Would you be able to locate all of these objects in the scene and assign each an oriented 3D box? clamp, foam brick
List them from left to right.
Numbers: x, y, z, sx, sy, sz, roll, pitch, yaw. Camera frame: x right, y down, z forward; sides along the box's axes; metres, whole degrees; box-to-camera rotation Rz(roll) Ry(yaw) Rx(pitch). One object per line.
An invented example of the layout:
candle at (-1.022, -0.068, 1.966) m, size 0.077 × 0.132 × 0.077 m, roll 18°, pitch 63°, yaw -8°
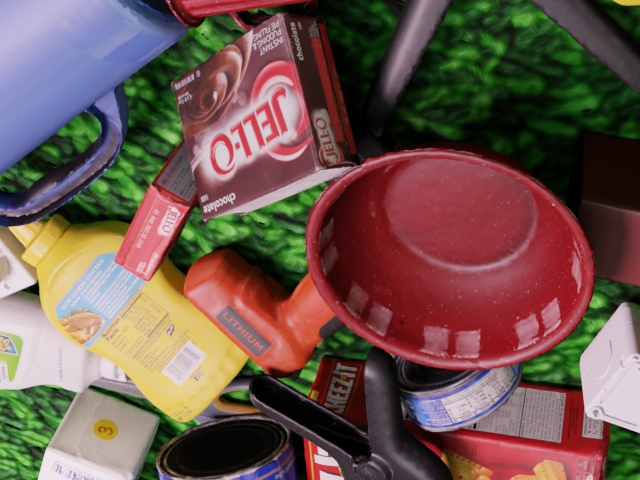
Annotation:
clamp at (0.042, 0.138, 0.712) m, size 0.171 × 0.039 × 0.120 m, roll 45°, pitch 141°, yaw -15°
clamp at (0.076, -0.152, 0.576) m, size 0.165 × 0.036 × 0.210 m, roll -15°, pitch 118°, yaw 16°
foam brick at (0.172, -0.019, 0.623) m, size 0.051 × 0.078 × 0.053 m, roll 12°, pitch 128°, yaw 6°

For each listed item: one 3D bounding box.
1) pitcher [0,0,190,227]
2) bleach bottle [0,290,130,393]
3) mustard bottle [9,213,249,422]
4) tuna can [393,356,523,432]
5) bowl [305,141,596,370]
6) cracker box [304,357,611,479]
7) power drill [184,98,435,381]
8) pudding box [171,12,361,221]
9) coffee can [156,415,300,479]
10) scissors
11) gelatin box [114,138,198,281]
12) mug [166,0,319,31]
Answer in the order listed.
pitcher at (-0.187, -0.106, 0.644) m, size 0.243 × 0.149 × 0.145 m, roll -26°, pitch 79°, yaw 28°
bleach bottle at (-0.268, 0.078, 0.840) m, size 0.251 × 0.068 × 0.103 m, roll 11°, pitch 129°, yaw 6°
mustard bottle at (-0.142, 0.043, 0.773) m, size 0.191 × 0.058 × 0.096 m, roll 39°, pitch 108°, yaw -12°
tuna can at (0.091, 0.087, 0.720) m, size 0.086 × 0.086 × 0.033 m, roll -17°, pitch 117°, yaw 27°
bowl at (0.075, 0.000, 0.606) m, size 0.162 × 0.055 × 0.162 m, roll 10°, pitch 132°, yaw 11°
cracker box at (0.099, 0.181, 0.795) m, size 0.214 × 0.072 × 0.164 m, roll 6°, pitch 126°, yaw 14°
power drill at (-0.005, 0.001, 0.704) m, size 0.184 × 0.057 × 0.188 m, roll 45°, pitch 126°, yaw -12°
pudding box at (-0.034, -0.068, 0.618) m, size 0.114 × 0.039 × 0.090 m, roll -21°, pitch 79°, yaw 49°
coffee can at (-0.059, 0.218, 0.806) m, size 0.103 × 0.102 × 0.140 m, roll -5°, pitch 106°, yaw 20°
scissors at (-0.109, 0.142, 0.865) m, size 0.202 × 0.016 × 0.096 m, roll -1°, pitch 125°, yaw 18°
gelatin box at (-0.094, -0.027, 0.690) m, size 0.030 × 0.089 × 0.073 m, roll 30°, pitch 128°, yaw -6°
mug at (-0.035, -0.159, 0.582) m, size 0.081 × 0.093 × 0.117 m, roll -5°, pitch 141°, yaw 14°
